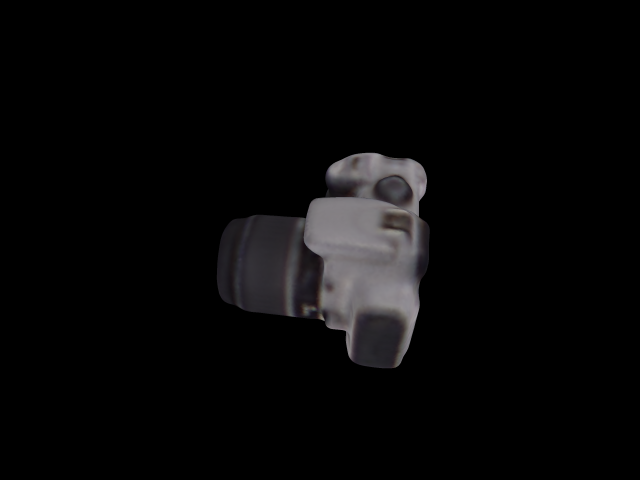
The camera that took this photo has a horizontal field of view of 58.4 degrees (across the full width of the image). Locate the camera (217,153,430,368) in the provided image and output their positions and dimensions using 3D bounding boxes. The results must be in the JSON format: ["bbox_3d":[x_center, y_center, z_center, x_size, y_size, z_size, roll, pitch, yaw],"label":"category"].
[{"bbox_3d":[0.004,0.001,0.400,0.136,0.101,0.143,5,53,4],"label":"camera"}]
